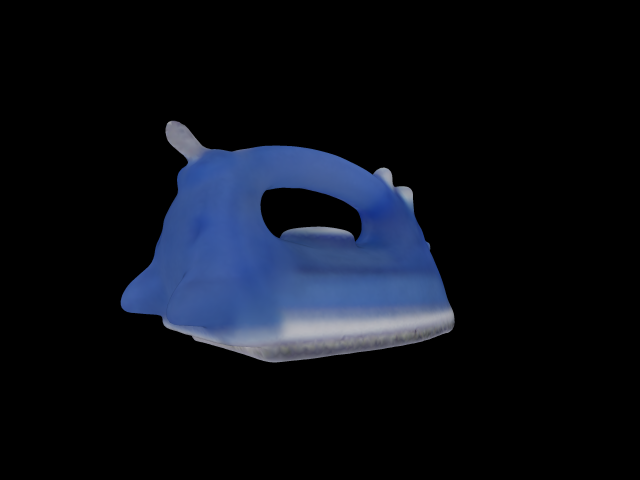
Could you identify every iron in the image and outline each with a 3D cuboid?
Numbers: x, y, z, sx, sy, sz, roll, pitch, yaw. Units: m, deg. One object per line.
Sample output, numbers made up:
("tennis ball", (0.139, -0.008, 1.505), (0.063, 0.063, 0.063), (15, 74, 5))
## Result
("iron", (0.004, 0.001, 0.400), (0.259, 0.141, 0.118), (0, 0, -37))
